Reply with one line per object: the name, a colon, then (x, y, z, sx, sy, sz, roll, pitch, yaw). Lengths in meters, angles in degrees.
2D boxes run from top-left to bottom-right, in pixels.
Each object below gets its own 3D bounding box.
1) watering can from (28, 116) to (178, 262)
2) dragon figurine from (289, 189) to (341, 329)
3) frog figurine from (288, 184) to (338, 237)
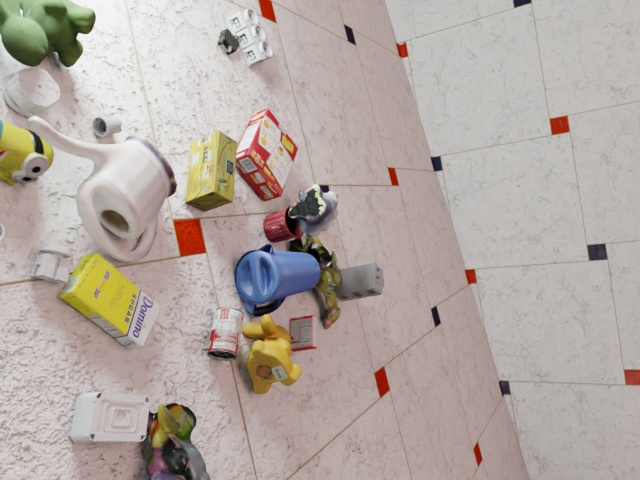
watering can: (-0.382, -0.121, 0.965, 0.230, 0.104, 0.340, -68, 152, -45)
dragon figurine: (0.005, 0.062, 1.574, 0.240, 0.122, 0.415, 36, 46, -70)
frog figurine: (0.004, -0.072, 1.434, 0.138, 0.123, 0.158, -65, 152, -4)
